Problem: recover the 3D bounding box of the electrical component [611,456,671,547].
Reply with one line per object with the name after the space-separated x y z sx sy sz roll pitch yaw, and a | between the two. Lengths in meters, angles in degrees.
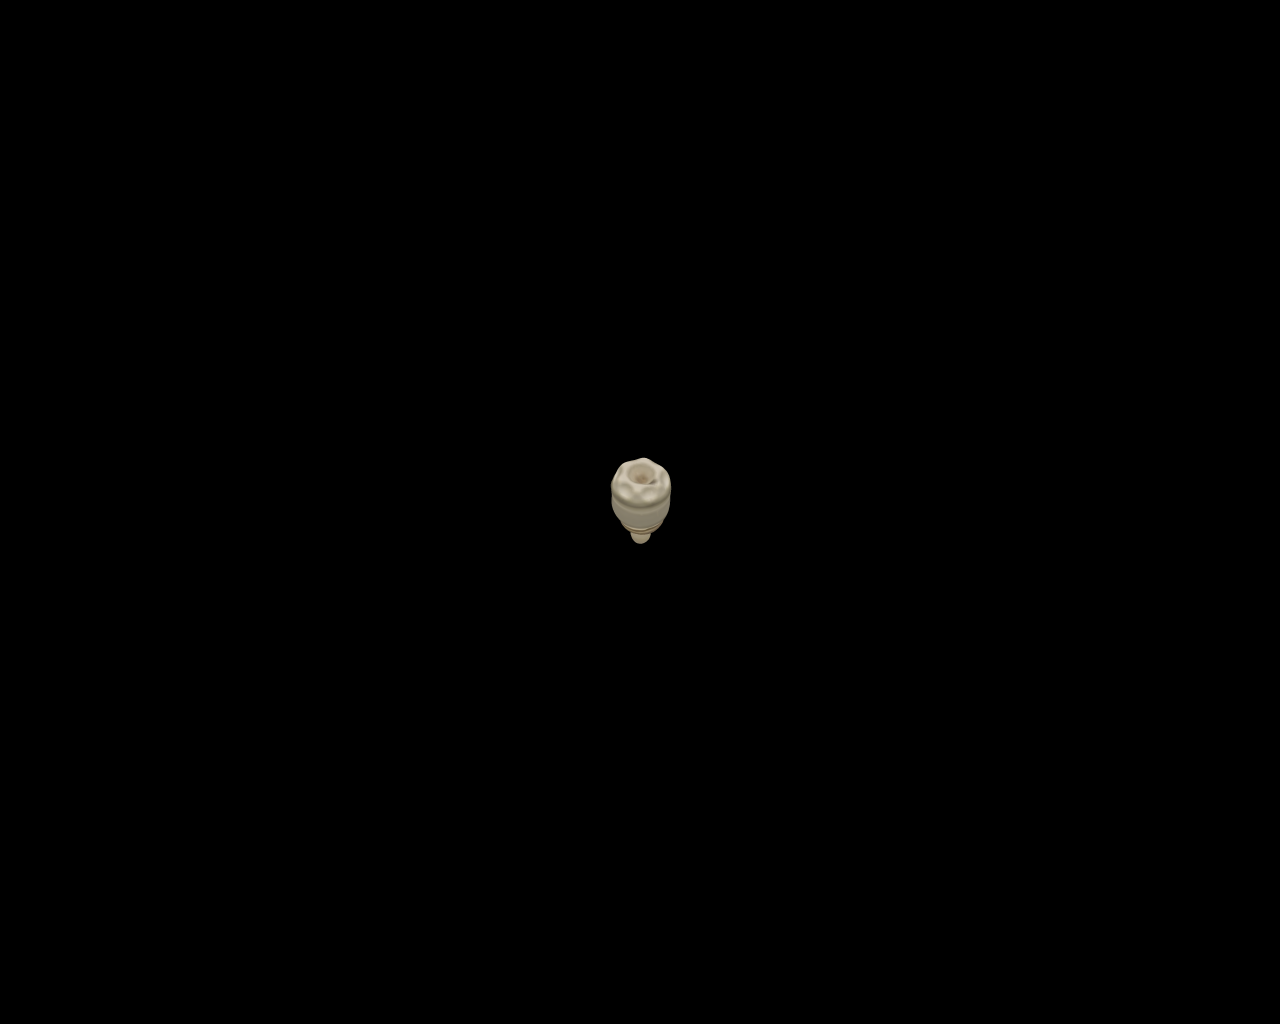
0.001 -0.003 0.650 0.035 0.035 0.061 0 -43 0 | electrical component
